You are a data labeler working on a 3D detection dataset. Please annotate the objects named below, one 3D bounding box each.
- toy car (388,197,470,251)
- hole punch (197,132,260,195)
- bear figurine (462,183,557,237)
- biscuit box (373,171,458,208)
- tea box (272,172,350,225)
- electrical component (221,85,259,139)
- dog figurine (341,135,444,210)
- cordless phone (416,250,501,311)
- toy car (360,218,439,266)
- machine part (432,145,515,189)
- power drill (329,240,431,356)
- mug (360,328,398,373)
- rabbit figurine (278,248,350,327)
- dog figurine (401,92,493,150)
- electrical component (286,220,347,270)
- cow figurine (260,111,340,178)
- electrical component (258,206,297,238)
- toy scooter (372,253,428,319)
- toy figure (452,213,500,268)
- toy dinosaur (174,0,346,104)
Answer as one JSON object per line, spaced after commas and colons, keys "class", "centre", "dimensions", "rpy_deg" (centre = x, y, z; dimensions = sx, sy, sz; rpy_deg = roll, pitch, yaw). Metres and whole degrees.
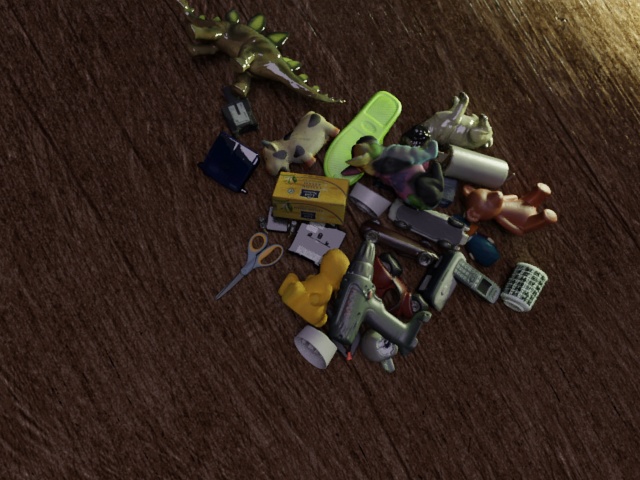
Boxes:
{"class": "toy car", "centre": [0.266, -0.041, 1.317], "dimensions": [0.202, 0.056, 0.073], "rpy_deg": [25, 103, 8]}
{"class": "hole punch", "centre": [-0.215, -0.186, 1.291], "dimensions": [0.142, 0.092, 0.115], "rpy_deg": [32, 83, -4]}
{"class": "bear figurine", "centre": [0.454, -0.087, 1.312], "dimensions": [0.196, 0.132, 0.120], "rpy_deg": [20, 54, -21]}
{"class": "biscuit box", "centre": [0.238, -0.141, 1.343], "dimensions": [0.203, 0.059, 0.063], "rpy_deg": [17, 78, -3]}
{"class": "tea box", "centre": [-0.020, -0.099, 1.263], "dimensions": [0.170, 0.068, 0.098], "rpy_deg": [7, 43, 4]}
{"class": "electrical component", "centre": [-0.207, -0.318, 1.330], "dimensions": [0.075, 0.048, 0.119], "rpy_deg": [-27, 84, -10]}
{"class": "dog figurine", "centre": [0.163, -0.154, 1.251], "dimensions": [0.219, 0.108, 0.191], "rpy_deg": [-5, 78, -6]}
{"class": "cordless phone", "centre": [0.343, 0.124, 1.308], "dimensions": [0.184, 0.089, 0.146], "rpy_deg": [34, 79, -11]}
{"class": "toy car", "centre": [0.190, 0.009, 1.301], "dimensions": [0.202, 0.089, 0.053], "rpy_deg": [23, 110, -2]}
{"class": "machine part", "centre": [0.377, -0.181, 1.336], "dimensions": [0.243, 0.079, 0.079], "rpy_deg": [11, 80, -21]}
{"class": "power drill", "centre": [0.135, 0.140, 1.168], "dimensions": [0.207, 0.086, 0.232], "rpy_deg": [31, 74, -12]}
{"class": "mug", "centre": [0.144, 0.256, 1.249], "dimensions": [0.081, 0.107, 0.109], "rpy_deg": [-15, 81, -7]}
{"class": "rabbit figurine", "centre": [0.011, 0.105, 1.218], "dimensions": [0.162, 0.122, 0.173], "rpy_deg": [37, 85, -5]}
{"class": "dog figurine", "centre": [0.322, -0.253, 1.362], "dimensions": [0.190, 0.121, 0.172], "rpy_deg": [-42, 85, 4]}
{"class": "electrical component", "centre": [-0.003, -0.004, 1.299], "dimensions": [0.115, 0.058, 0.134], "rpy_deg": [29, 79, -3]}
{"class": "cow figurine", "centre": [-0.060, -0.232, 1.315], "dimensions": [0.127, 0.085, 0.195], "rpy_deg": [41, 82, -5]}
{"class": "electrical component", "centre": [-0.099, -0.044, 1.300], "dimensions": [0.102, 0.045, 0.078], "rpy_deg": [13, 82, -4]}
{"class": "toy scooter", "centre": [0.159, 0.129, 1.285], "dimensions": [0.135, 0.075, 0.184], "rpy_deg": [-39, 71, 18]}
{"class": "toy figure", "centre": [0.381, -0.001, 1.339], "dimensions": [0.064, 0.057, 0.154], "rpy_deg": [-38, 81, -16]}
{"class": "toy dinosaur", "centre": [-0.156, -0.447, 1.305], "dimensions": [0.471, 0.105, 0.198], "rpy_deg": [40, 60, 0]}
